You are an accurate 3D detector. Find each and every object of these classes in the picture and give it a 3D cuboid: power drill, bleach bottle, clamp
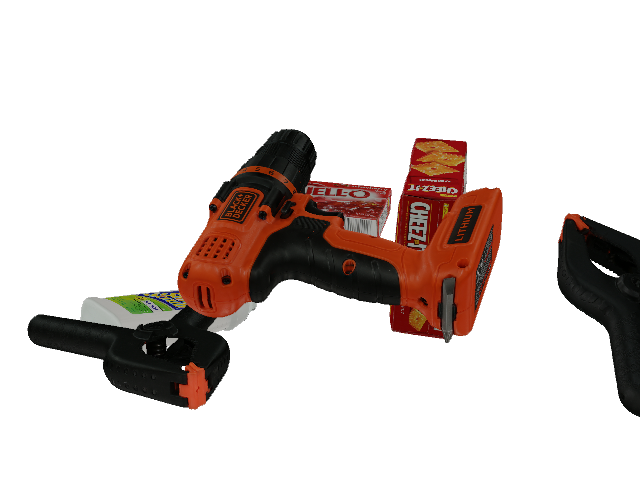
[{"bbox_3d":[0.020,-0.009,0.699,0.188,0.057,0.184,7,40,17],"label":"power drill"},{"bbox_3d":[-0.198,0.102,1.478,0.250,0.068,0.103,-10,25,-43],"label":"bleach bottle"},{"bbox_3d":[0.227,0.044,0.732,0.120,0.039,0.171,-3,45,-19],"label":"clamp"},{"bbox_3d":[-0.120,0.080,0.833,0.164,0.036,0.210,-10,16,-30],"label":"clamp"}]

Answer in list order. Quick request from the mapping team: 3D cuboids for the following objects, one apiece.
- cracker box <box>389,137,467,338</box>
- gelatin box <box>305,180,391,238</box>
[{"bbox_3d":[0.125,-0.010,1.218,0.072,0.164,0.213,5,22,8],"label":"cracker box"},{"bbox_3d":[0.013,-0.026,0.940,0.089,0.030,0.073,7,25,11],"label":"gelatin box"}]
